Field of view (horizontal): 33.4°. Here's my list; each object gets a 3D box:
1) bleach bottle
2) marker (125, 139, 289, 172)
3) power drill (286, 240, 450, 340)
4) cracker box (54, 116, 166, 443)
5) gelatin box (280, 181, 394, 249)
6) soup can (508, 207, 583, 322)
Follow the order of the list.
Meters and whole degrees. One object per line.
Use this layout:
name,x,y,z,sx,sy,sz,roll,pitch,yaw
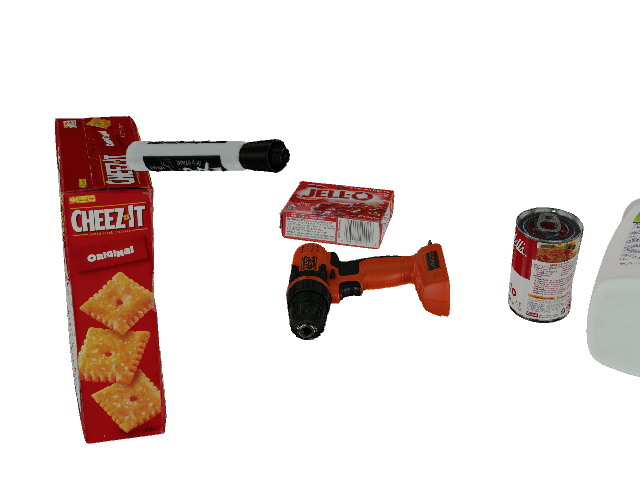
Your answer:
bleach bottle,0.249,0.015,0.732,0.103,0.068,0.250,9,22,20
marker,-0.068,-0.050,0.632,0.121,0.020,0.020,4,2,38
power drill,0.054,0.055,1.239,0.187,0.057,0.184,-1,28,2
cracker box,-0.168,0.026,0.855,0.072,0.214,0.164,-5,26,-14
gelatin box,0.016,-0.024,0.941,0.089,0.030,0.073,7,25,11
soup can,0.233,0.026,1.109,0.068,0.102,0.068,0,32,0
